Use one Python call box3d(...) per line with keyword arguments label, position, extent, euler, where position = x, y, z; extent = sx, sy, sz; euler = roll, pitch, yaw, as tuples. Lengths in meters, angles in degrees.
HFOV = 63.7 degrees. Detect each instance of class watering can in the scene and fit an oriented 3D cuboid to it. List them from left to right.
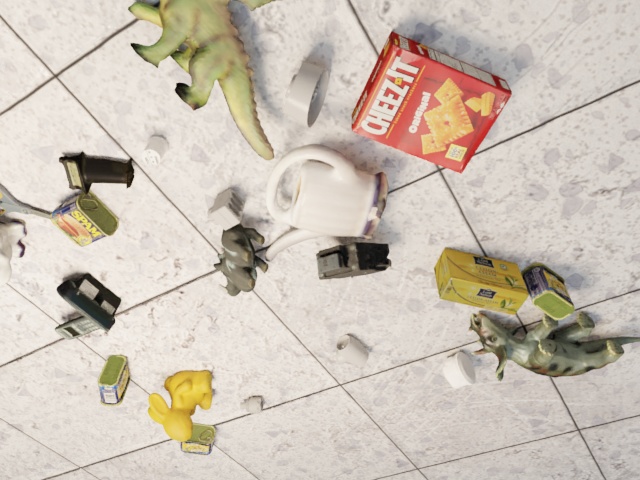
box3d(label="watering can", position=(0.003, -0.050, 0.992), extent=(0.224, 0.106, 0.339), euler=(10, 142, -6))

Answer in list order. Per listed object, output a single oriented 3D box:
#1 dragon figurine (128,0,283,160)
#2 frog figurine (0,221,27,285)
box3d(label="dragon figurine", position=(-0.138, -0.328, 0.782), extent=(0.240, 0.125, 0.405), euler=(-38, 119, 18))
box3d(label="frog figurine", position=(-0.681, 0.037, 1.050), extent=(0.121, 0.163, 0.135), euler=(38, 121, -23))
